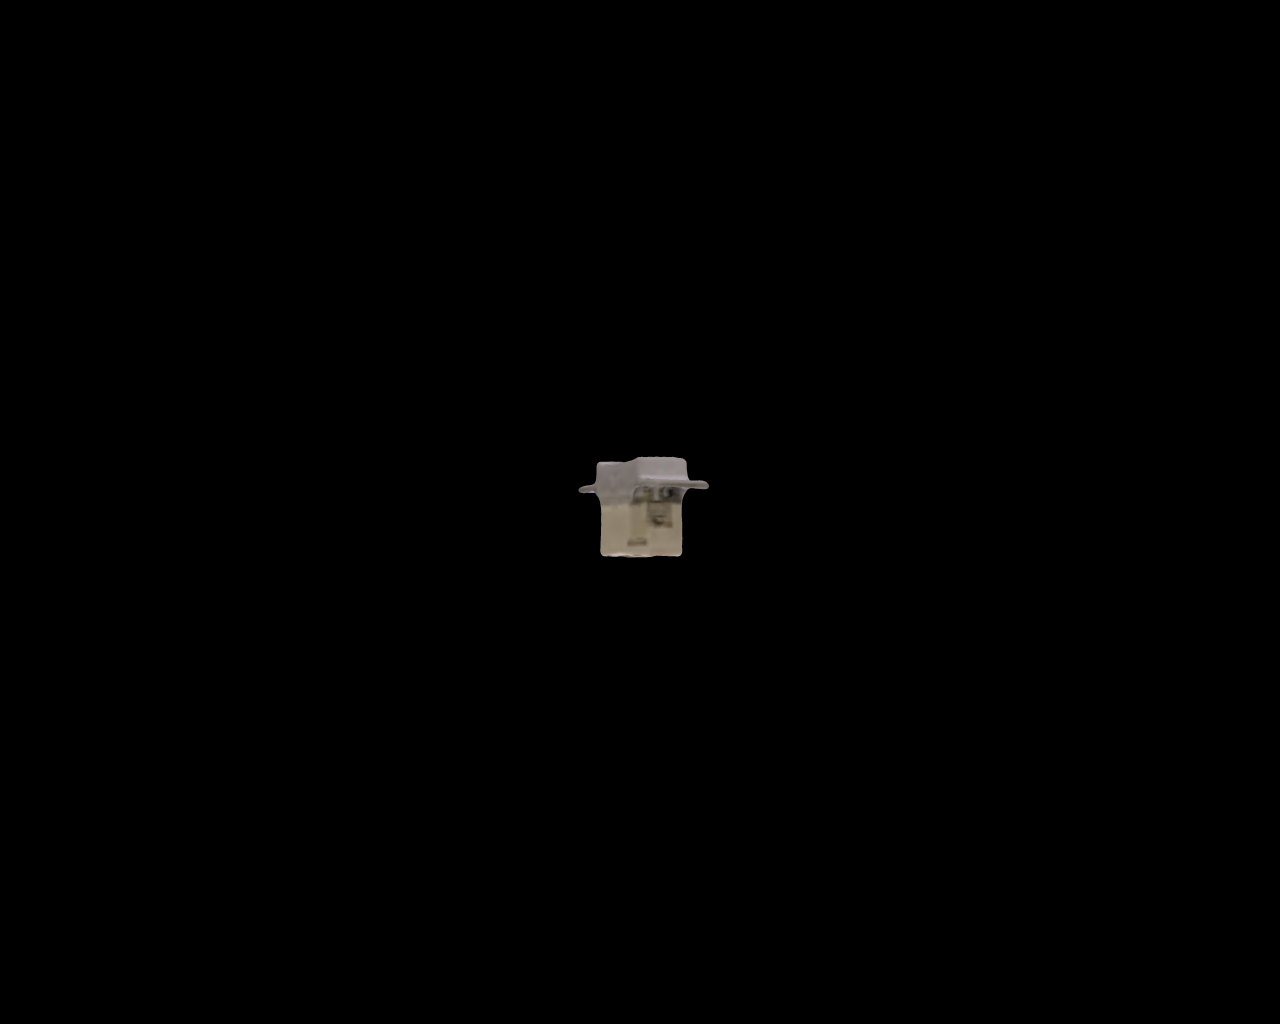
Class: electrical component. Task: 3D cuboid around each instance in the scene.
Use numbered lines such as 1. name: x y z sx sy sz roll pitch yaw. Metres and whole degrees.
1. electrical component: 0.001 -0.003 0.650 0.042 0.063 0.081 2 -3 -36
